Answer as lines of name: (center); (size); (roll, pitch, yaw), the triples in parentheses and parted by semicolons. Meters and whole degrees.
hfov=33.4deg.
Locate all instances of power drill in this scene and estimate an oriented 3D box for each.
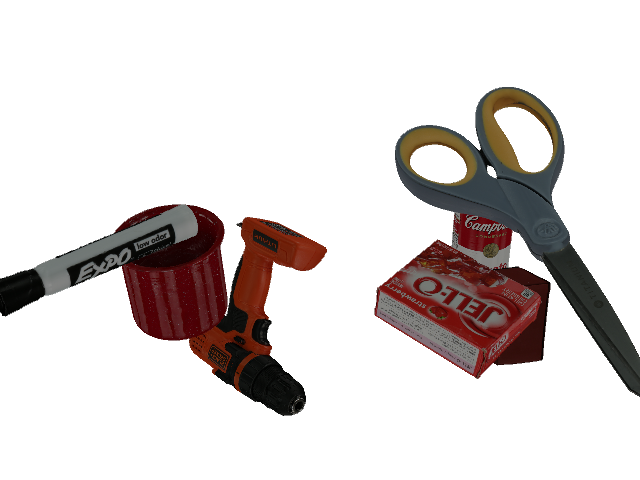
power drill: (-0.060, 0.081, 1.183); (0.185, 0.188, 0.057); (28, 11, 41)

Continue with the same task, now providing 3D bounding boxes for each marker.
marker: (-0.120, 0.010, 0.564); (0.120, 0.020, 0.020); (-25, 13, -31)

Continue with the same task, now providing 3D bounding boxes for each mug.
mug: (-0.126, 0.022, 0.898); (0.093, 0.081, 0.117); (-16, 37, -15)

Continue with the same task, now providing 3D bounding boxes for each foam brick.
foam brick: (0.173, 0.069, 0.985); (0.051, 0.078, 0.053); (-6, 18, -24)

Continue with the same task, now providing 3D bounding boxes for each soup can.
soup can: (0.183, -0.004, 1.210); (0.068, 0.102, 0.068); (1, 28, -1)

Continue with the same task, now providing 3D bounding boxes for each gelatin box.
gelatin box: (0.093, 0.044, 0.729); (0.089, 0.030, 0.073); (30, 46, 27)

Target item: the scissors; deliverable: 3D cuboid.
scissors: (0.088, -0.004, 0.511); (0.096, 0.201, 0.016); (-7, -43, 6)
